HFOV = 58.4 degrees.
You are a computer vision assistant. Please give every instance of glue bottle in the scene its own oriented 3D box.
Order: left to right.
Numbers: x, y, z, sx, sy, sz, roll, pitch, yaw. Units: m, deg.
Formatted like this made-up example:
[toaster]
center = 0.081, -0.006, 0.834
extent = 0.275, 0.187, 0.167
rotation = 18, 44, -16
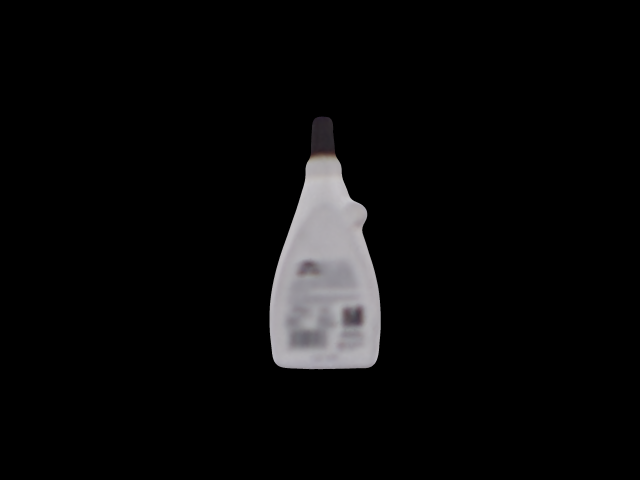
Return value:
[glue bottle]
center = 0.004, 0.001, 0.400
extent = 0.078, 0.173, 0.037
rotation = 0, 4, 0
